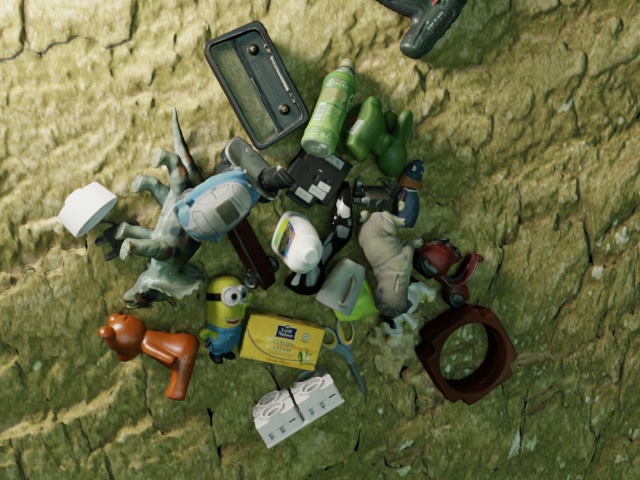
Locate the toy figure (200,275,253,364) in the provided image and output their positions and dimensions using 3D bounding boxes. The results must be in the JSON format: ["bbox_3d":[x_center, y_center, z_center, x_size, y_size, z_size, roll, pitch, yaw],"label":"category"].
[{"bbox_3d":[-0.205,0.163,1.128,0.089,0.082,0.180,14,103,15],"label":"toy figure"}]

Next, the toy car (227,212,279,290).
[{"bbox_3d":[-0.155,0.012,1.121,0.089,0.053,0.202,-44,113,-50],"label":"toy car"}]

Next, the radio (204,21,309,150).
[{"bbox_3d":[-0.125,-0.309,1.084,0.131,0.073,0.229,-30,104,-7],"label":"radio"}]

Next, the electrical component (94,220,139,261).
[{"bbox_3d":[-0.405,0.000,1.090,0.094,0.021,0.063,-30,103,-8],"label":"electrical component"}]

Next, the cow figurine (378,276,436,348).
[{"bbox_3d":[0.180,0.159,1.221,0.098,0.068,0.167,34,86,-9],"label":"cow figurine"}]

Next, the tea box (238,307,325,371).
[{"bbox_3d":[-0.085,0.215,1.169,0.170,0.068,0.098,13,95,-13],"label":"tea box"}]

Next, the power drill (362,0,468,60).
[{"bbox_3d":[0.205,-0.520,1.135,0.207,0.086,0.232,29,93,-23],"label":"power drill"}]

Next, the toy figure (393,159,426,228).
[{"bbox_3d":[0.197,-0.104,1.193,0.058,0.064,0.154,9,96,9],"label":"toy figure"}]

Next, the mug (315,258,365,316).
[{"bbox_3d":[0.050,0.093,1.099,0.081,0.109,0.107,26,85,-10],"label":"mug"}]

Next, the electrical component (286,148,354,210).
[{"bbox_3d":[-0.013,-0.135,1.143,0.115,0.058,0.134,35,89,-13],"label":"electrical component"}]

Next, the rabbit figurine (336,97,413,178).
[{"bbox_3d":[0.126,-0.213,1.153,0.170,0.121,0.159,39,81,-33],"label":"rabbit figurine"}]

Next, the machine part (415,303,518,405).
[{"bbox_3d":[0.342,0.264,1.264,0.201,0.087,0.200,-34,104,-8],"label":"machine part"}]

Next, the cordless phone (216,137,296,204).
[{"bbox_3d":[-0.122,-0.140,1.049,0.089,0.184,0.146,-47,106,-15],"label":"cordless phone"}]

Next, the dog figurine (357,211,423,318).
[{"bbox_3d":[0.129,0.048,1.118,0.172,0.190,0.121,34,133,-14],"label":"dog figurine"}]

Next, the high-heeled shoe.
[{"bbox_3d":[-0.002,-0.004,1.162,0.145,0.086,0.248,2,89,3],"label":"high-heeled shoe"}]

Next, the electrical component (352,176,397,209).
[{"bbox_3d":[0.118,-0.105,1.174,0.102,0.078,0.045,3,120,-9],"label":"electrical component"}]

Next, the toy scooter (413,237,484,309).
[{"bbox_3d":[0.302,0.057,1.232,0.135,0.075,0.183,-46,108,-3],"label":"toy scooter"}]

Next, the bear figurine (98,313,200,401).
[{"bbox_3d":[-0.349,0.229,1.086,0.196,0.120,0.131,14,98,-13],"label":"bear figurine"}]

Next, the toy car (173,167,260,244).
[{"bbox_3d":[-0.183,-0.058,0.993,0.162,0.103,0.109,-33,117,-5],"label":"toy car"}]

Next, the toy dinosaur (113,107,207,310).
[{"bbox_3d":[-0.283,-0.043,1.068,0.192,0.131,0.404,27,81,-39],"label":"toy dinosaur"}]
